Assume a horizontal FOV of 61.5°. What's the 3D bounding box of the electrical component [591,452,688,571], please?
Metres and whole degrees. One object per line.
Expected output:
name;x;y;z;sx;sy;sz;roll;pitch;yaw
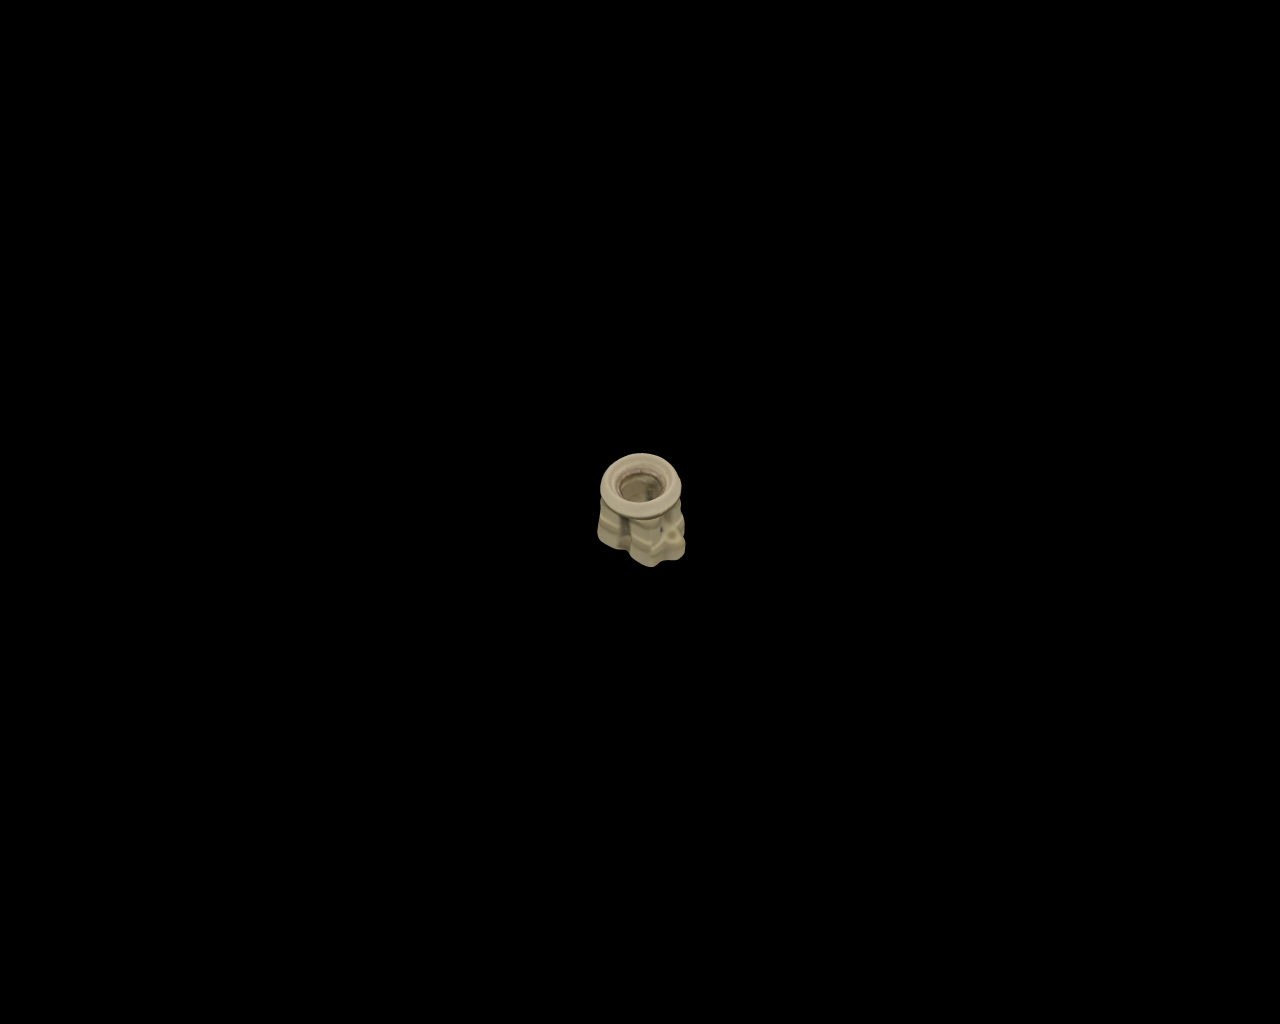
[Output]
electrical component;0.001;-0.003;0.650;0.066;0.055;0.048;27;53;22
